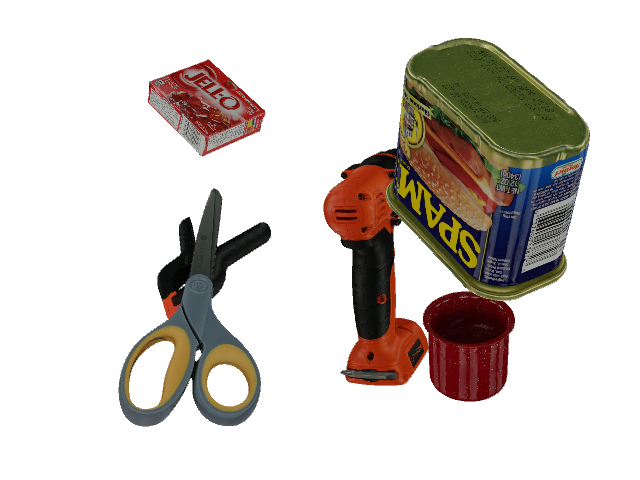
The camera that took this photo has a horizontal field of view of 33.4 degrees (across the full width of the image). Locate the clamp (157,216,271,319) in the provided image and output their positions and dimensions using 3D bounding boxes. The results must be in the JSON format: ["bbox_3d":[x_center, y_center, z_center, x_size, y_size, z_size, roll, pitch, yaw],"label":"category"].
[{"bbox_3d":[-0.129,0.027,1.242,0.120,0.039,0.171,-6,37,19],"label":"clamp"}]

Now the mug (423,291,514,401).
[{"bbox_3d":[0.159,0.106,1.115,0.093,0.081,0.117,15,38,27],"label":"mug"}]

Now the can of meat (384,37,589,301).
[{"bbox_3d":[0.078,-0.036,0.512,0.057,0.084,0.102,-20,47,-23],"label":"can of meat"}]

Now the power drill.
[{"bbox_3d":[0.056,0.019,0.932,0.057,0.188,0.184,-1,16,23],"label":"power drill"}]

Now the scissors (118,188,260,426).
[{"bbox_3d":[-0.066,0.045,0.708,0.096,0.201,0.016,20,-42,6],"label":"scissors"}]

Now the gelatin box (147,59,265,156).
[{"bbox_3d":[-0.109,-0.128,1.011,0.073,0.030,0.089,-28,62,-35],"label":"gelatin box"}]
